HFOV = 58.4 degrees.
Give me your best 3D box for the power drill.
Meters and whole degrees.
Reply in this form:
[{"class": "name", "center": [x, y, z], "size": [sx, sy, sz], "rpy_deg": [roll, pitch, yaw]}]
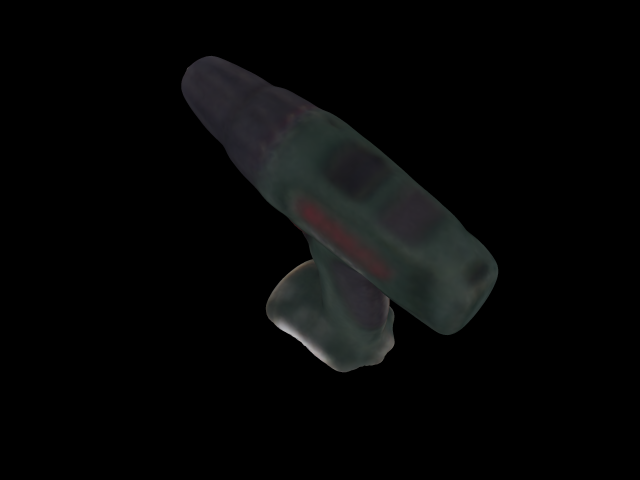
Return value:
[{"class": "power drill", "center": [0.004, 0.001, 0.400], "size": [0.229, 0.208, 0.076], "rpy_deg": [33, 61, 21]}]
